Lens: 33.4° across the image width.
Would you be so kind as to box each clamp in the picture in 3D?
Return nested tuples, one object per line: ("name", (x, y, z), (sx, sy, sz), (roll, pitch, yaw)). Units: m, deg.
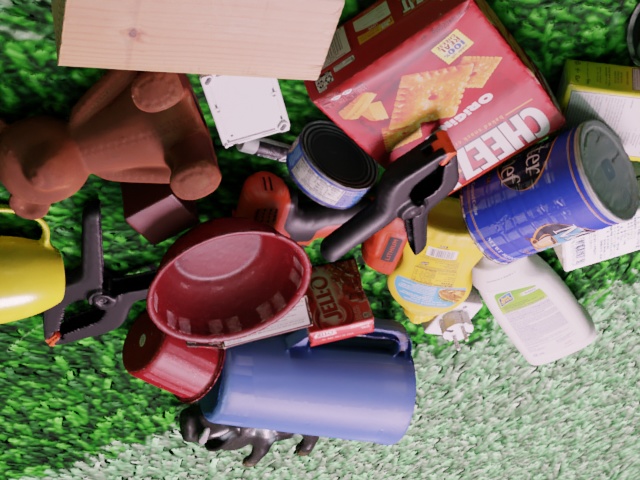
("clamp", (-0.216, 0.052, 1.119), (0.164, 0.036, 0.210), (24, 129, -29))
("clamp", (0.070, -0.034, 0.999), (0.120, 0.039, 0.172), (-15, 147, -28))

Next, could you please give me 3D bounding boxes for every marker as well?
("marker", (-0.025, -0.082, 1.038), (0.120, 0.020, 0.020), (12, 134, -31))

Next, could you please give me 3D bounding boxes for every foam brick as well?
("foam brick", (-0.151, -0.045, 0.993), (0.053, 0.078, 0.051), (-25, 140, 12))

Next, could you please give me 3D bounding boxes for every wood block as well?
("wood block", (-0.096, -0.189, 0.823), (0.205, 0.090, 0.091), (0, 140, -20))

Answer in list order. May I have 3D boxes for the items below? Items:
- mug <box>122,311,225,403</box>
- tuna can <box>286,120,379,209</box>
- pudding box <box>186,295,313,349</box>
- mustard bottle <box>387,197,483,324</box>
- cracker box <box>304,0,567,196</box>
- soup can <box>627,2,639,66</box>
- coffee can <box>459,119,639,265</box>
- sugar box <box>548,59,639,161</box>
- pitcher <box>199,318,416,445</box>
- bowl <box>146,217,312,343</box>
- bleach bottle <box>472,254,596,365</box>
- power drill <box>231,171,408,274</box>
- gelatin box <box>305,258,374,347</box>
("mug", (-0.158, 0.116, 1.189), (0.081, 0.093, 0.117), (31, 106, -37))
("tuna can", (0.011, -0.071, 1.010), (0.086, 0.086, 0.034), (12, 136, -31))
("pudding box", (-0.079, 0.087, 1.142), (0.113, 0.039, 0.090), (-14, -175, -32))
("mustard bottle", (0.126, 0.033, 1.197), (0.096, 0.058, 0.192), (10, 140, -1))
("cracker box", (0.107, -0.135, 0.974), (0.164, 0.072, 0.213), (-31, 140, 20))
("soup can", (0.348, -0.190, 0.992), (0.102, 0.068, 0.069), (1, 139, -22))
("coffee can", (0.223, -0.045, 1.043), (0.102, 0.103, 0.141), (24, 146, -39))
("sugar box", (0.319, -0.121, 1.042), (0.176, 0.048, 0.093), (6, 142, 3))
("pitcher", (-0.013, 0.163, 1.267), (0.242, 0.149, 0.145), (8, 172, -23))
("bowl", (-0.092, 0.029, 1.028), (0.162, 0.055, 0.162), (-13, 141, -11))
("bleach bottle", (0.247, 0.059, 1.273), (0.103, 0.068, 0.250), (-27, 138, 12))
("power drill", (-0.007, 0.001, 1.116), (0.187, 0.057, 0.185), (-2, 144, -18))
("gelatin box", (0.015, 0.068, 1.180), (0.073, 0.089, 0.030), (-12, 142, -4))
